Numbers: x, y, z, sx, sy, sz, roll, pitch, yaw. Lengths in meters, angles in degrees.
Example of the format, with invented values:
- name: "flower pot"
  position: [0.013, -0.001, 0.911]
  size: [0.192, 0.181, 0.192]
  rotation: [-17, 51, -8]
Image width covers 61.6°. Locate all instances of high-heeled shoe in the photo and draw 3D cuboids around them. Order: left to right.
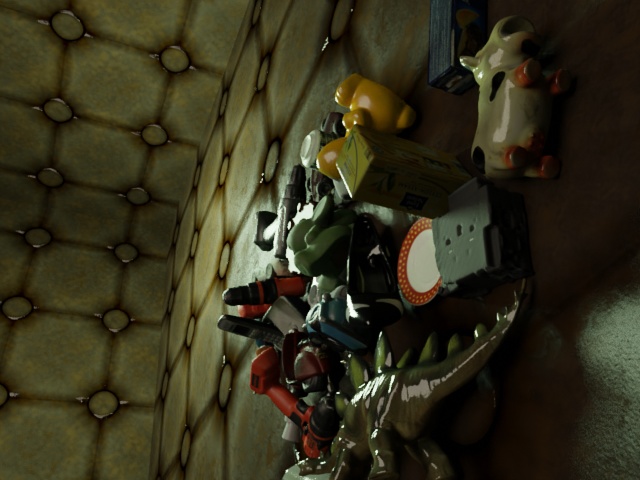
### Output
- name: "high-heeled shoe"
  position: [0.076, 0.042, 0.814]
  size: [0.249, 0.086, 0.145]
  rotation: [-65, -31, -83]

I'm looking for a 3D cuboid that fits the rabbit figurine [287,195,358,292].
- name: "rabbit figurine"
  position: [-0.002, -0.003, 1.006]
  size: [0.170, 0.121, 0.159]
  rotation: [27, 88, 52]

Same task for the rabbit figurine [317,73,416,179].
- name: "rabbit figurine"
  position: [0.075, -0.166, 0.912]
  size: [0.162, 0.121, 0.173]
  rotation: [40, 84, 25]

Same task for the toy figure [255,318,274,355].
- name: "toy figure"
  position: [-0.130, 0.254, 1.291]
  size: [0.058, 0.064, 0.154]
  rotation: [-23, 54, 18]

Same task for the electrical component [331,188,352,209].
- name: "electrical component"
  position: [0.047, -0.094, 1.089]
  size: [0.094, 0.021, 0.063]
  rotation: [159, 119, -63]

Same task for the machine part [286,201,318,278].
- name: "machine part"
  position: [-0.021, -0.001, 1.160]
  size: [0.179, 0.056, 0.179]
  rotation: [-169, 90, -67]

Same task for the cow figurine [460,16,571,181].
- name: "cow figurine"
  position: [0.223, -0.167, 0.636]
  size: [0.127, 0.085, 0.194]
  rotation: [-178, 94, -66]

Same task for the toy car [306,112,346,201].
- name: "toy car"
  position: [0.011, -0.182, 1.182]
  size: [0.089, 0.053, 0.202]
  rotation: [34, 110, 63]

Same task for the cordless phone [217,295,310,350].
- name: "cordless phone"
  position: [-0.112, 0.165, 1.128]
  size: [0.146, 0.184, 0.089]
  rotation: [126, 152, -46]

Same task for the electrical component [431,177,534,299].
- name: "electrical component"
  position: [0.193, -0.005, 0.658]
  size: [0.115, 0.058, 0.134]
  rotation: [-41, 43, 54]

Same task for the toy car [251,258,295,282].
- name: "toy car"
  position: [-0.109, 0.083, 1.304]
  size: [0.202, 0.073, 0.056]
  rotation: [153, 122, -62]

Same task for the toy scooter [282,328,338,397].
- name: "toy scooter"
  position: [-0.027, 0.227, 1.028]
  size: [0.184, 0.075, 0.135]
  rotation: [139, 128, -59]

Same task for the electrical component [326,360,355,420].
- name: "electrical component"
  position: [0.047, 0.246, 0.891]
  size: [0.102, 0.045, 0.078]
  rotation: [124, 150, -43]

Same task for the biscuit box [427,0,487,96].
- name: "biscuit box"
  position: [0.201, -0.319, 0.785]
  size: [0.063, 0.059, 0.202]
  rotation: [154, 124, -64]

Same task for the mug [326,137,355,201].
- name: "mug"
  position: [0.052, -0.131, 0.998]
  size: [0.081, 0.109, 0.107]
  rotation: [-24, 68, 47]

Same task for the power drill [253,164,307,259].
- name: "power drill"
  position: [-0.094, -0.057, 1.347]
  size: [0.207, 0.086, 0.232]
  rotation: [-15, 68, 57]

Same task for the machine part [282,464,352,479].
- name: "machine part"
  position: [-0.002, 0.418, 0.882]
  size: [0.243, 0.079, 0.079]
  rotation: [148, 129, -60]

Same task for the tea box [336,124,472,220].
- name: "tea box"
  position: [0.117, -0.087, 0.728]
  size: [0.098, 0.169, 0.068]
  rotation: [-107, 35, -52]

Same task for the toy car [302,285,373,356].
- name: "toy car"
  position: [0.039, 0.131, 0.916]
  size: [0.103, 0.109, 0.161]
  rotation: [-59, 5, -16]

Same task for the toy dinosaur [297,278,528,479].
- name: "toy dinosaur"
  position: [0.102, 0.220, 0.703]
  size: [0.471, 0.105, 0.199]
  rotation: [-43, 36, 39]
